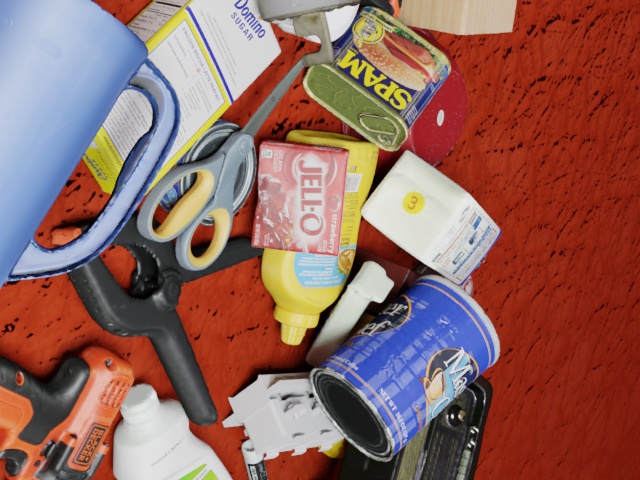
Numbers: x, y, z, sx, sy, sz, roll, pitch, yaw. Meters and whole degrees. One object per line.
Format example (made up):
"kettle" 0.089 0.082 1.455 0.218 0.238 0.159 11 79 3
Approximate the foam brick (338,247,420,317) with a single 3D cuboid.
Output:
"foam brick" 0.058 0.047 1.034 0.051 0.078 0.053 35 81 -52

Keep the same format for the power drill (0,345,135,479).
"power drill" -0.232 0.143 0.742 0.187 0.057 0.184 32 84 -54

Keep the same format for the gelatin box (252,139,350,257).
"gelatin box" -0.016 -0.035 0.879 0.030 0.073 0.089 -74 170 -78

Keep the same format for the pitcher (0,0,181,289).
"pitcher" -0.203 -0.039 0.624 0.243 0.149 0.144 -62 154 -3

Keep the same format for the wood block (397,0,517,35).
"wood block" 0.127 -0.293 0.950 0.090 0.090 0.206 -15 118 -47

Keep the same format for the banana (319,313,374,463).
"banana" 0.030 0.139 1.081 0.069 0.037 0.198 -5 113 -67

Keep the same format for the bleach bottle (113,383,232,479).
"bleach bottle" -0.114 0.218 0.917 0.102 0.068 0.251 -44 134 -36

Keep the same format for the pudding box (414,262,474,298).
"pudding box" 0.122 0.069 1.155 0.113 0.039 0.090 -41 135 -32

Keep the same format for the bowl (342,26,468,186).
"bowl" 0.092 -0.122 1.015 0.161 0.055 0.162 -26 126 -42

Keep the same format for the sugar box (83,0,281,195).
"sugar box" -0.108 -0.121 0.778 0.176 0.048 0.093 -52 140 -27

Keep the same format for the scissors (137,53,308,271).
"scissors" -0.062 -0.054 0.832 0.201 0.016 0.096 -44 135 -30

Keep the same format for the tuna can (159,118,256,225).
"tuna can" -0.090 -0.055 0.842 0.085 0.034 0.086 -26 126 -43

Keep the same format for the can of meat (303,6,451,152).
"can of meat" 0.051 -0.141 0.921 0.083 0.102 0.057 -53 180 -24

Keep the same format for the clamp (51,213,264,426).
"clamp" -0.121 0.031 0.830 0.209 0.036 0.164 45 53 -43

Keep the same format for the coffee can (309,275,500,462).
"coffee can" 0.075 0.112 0.945 0.140 0.103 0.103 -38 133 -24

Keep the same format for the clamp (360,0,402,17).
"clamp" 0.044 -0.271 0.901 0.120 0.039 0.171 -48 142 -18

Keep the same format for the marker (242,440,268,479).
"marker" -0.057 0.242 1.032 0.020 0.020 0.121 -37 133 -35

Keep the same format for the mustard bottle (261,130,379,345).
"mustard bottle" -0.007 0.001 0.948 0.096 0.058 0.192 -2 107 -50
